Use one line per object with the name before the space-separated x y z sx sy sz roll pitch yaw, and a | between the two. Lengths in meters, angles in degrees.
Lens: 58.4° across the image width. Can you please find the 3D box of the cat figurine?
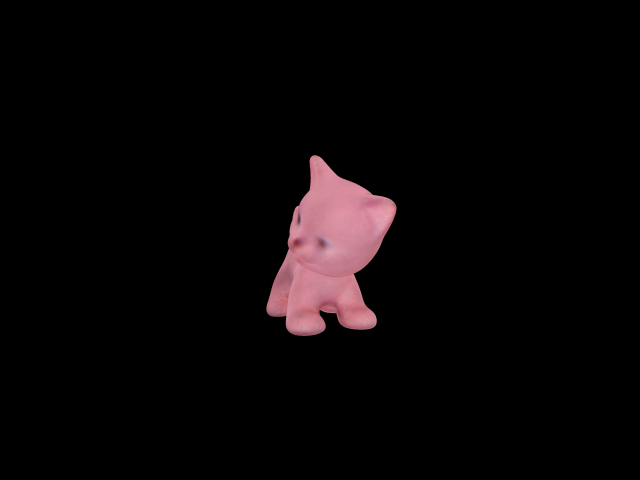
cat figurine | 0.004 0.001 0.400 0.067 0.118 0.127 -1 4 -19
